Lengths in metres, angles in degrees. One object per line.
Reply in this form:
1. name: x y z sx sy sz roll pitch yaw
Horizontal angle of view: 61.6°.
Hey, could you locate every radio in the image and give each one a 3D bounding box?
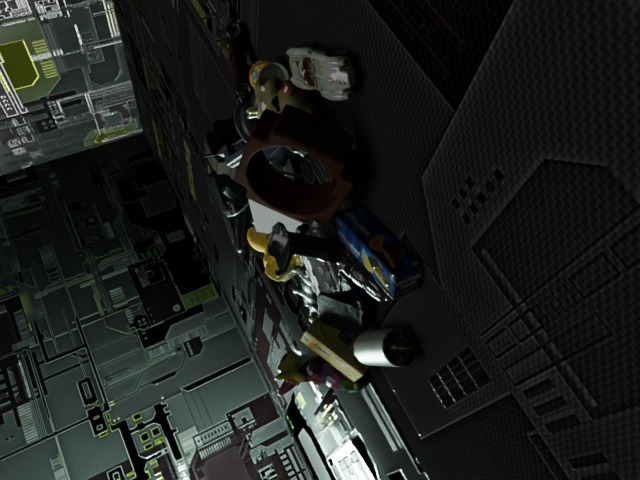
1. radio: -0.234 -0.111 1.618 0.073 0.131 0.229 21 131 65

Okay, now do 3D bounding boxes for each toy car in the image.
1. toy car: -0.185 -0.406 1.256 0.089 0.053 0.202 164 95 -78
2. toy car: 0.000 -0.289 0.920 0.202 0.056 0.073 41 148 53

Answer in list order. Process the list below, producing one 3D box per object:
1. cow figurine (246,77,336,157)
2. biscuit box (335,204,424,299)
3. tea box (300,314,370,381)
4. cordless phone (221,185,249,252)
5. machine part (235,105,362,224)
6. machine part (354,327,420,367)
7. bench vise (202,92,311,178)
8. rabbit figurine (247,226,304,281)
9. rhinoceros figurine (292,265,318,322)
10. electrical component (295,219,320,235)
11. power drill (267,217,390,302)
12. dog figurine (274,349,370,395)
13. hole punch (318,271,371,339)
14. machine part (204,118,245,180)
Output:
1. cow figurine: -0.067 -0.245 1.049 0.127 0.085 0.195 -49 63 32
2. biscuit box: 0.102 0.016 0.976 0.203 0.063 0.059 49 152 42
3. tea box: 0.044 0.255 1.286 0.170 0.068 0.098 36 155 5
4. cordless phone: -0.217 -0.056 1.444 0.147 0.089 0.184 -176 86 -72
5. machine part: -0.040 -0.132 0.975 0.201 0.201 0.087 124 166 -54
6. machine part: 0.132 0.219 1.097 0.079 0.079 0.243 66 160 5
7. bench vise: -0.145 -0.220 1.218 0.241 0.129 0.223 -22 82 37
8. rabbit figurine: -0.122 0.021 1.479 0.173 0.122 0.162 38 -175 8
9. rhinoceros figurine: -0.013 0.134 1.407 0.112 0.073 0.190 34 141 41
10. electrical component: -0.003 -0.005 1.187 0.102 0.045 0.078 41 133 4
11. power drill: 0.013 0.032 1.035 0.232 0.207 0.085 -119 38 -46
12. dog figurine: -0.005 0.344 1.383 0.192 0.219 0.108 50 157 42
13. hole punch: 0.066 0.144 1.204 0.116 0.092 0.142 22 137 22
14. machine part: -0.205 -0.236 1.357 0.179 0.179 0.056 59 157 22
